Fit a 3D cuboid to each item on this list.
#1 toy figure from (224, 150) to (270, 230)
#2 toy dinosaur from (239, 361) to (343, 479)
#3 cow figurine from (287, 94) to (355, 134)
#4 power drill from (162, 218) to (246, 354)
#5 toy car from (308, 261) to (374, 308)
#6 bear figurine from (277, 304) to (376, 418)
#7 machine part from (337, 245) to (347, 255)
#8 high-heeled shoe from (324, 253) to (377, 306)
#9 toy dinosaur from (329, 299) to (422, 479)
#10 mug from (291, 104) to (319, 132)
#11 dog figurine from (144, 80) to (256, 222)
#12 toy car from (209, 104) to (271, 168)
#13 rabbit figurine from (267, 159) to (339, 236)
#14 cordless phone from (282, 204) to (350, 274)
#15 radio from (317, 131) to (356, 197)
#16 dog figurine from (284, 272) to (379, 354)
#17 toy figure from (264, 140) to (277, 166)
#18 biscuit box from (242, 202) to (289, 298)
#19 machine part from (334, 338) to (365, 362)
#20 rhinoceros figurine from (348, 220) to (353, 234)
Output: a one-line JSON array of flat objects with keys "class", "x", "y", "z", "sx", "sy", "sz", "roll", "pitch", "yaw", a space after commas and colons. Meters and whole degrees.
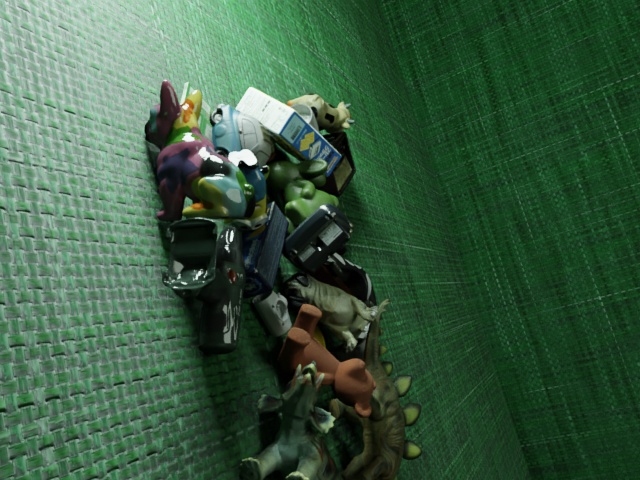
[{"class": "toy figure", "x": -0.130, "y": -0.090, "z": 0.965, "sx": 0.180, "sy": 0.082, "sz": 0.089, "roll": 91, "pitch": 11, "yaw": -53}, {"class": "toy dinosaur", "x": -0.011, "y": 0.397, "z": 0.887, "sx": 0.192, "sy": 0.131, "sz": 0.404, "roll": -42, "pitch": 117, "yaw": -64}, {"class": "cow figurine", "x": 0.012, "y": -0.349, "z": 1.499, "sx": 0.194, "sy": 0.127, "sz": 0.085, "roll": 18, "pitch": 59, "yaw": -59}, {"class": "power drill", "x": -0.166, "y": 0.045, "z": 0.815, "sx": 0.207, "sy": 0.086, "sz": 0.232, "roll": 87, "pitch": 2, "yaw": -65}, {"class": "toy car", "x": 0.046, "y": 0.128, "z": 1.220, "sx": 0.202, "sy": 0.089, "sz": 0.053, "roll": 48, "pitch": 15, "yaw": -23}, {"class": "bear figurine", "x": 0.024, "y": 0.226, "z": 0.983, "sx": 0.196, "sy": 0.131, "sz": 0.120, "roll": 24, "pitch": 30, "yaw": 7}, {"class": "machine part", "x": 0.053, "y": -0.015, "z": 1.436, "sx": 0.139, "sy": 0.039, "sz": 0.084, "roll": -84, "pitch": 151, "yaw": -48}, {"class": "high-heeled shoe", "x": 0.065, "y": 0.106, "z": 1.282, "sx": 0.248, "sy": 0.086, "sz": 0.145, "roll": 46, "pitch": 10, "yaw": -12}, {"class": "toy dinosaur", "x": 0.119, "y": 0.352, "z": 1.117, "sx": 0.198, "sy": 0.105, "sz": 0.471, "roll": 11, "pitch": 72, "yaw": -43}, {"class": "mug", "x": -0.037, "y": -0.283, "z": 1.399, "sx": 0.107, "sy": 0.081, "sz": 0.109, "roll": 43, "pitch": 28, "yaw": -63}, {"class": "dog figurine", "x": -0.192, "y": -0.137, "z": 0.838, "sx": 0.108, "sy": 0.192, "sz": 0.219, "roll": -7, "pitch": 94, "yaw": -60}, {"class": "toy car", "x": -0.145, "y": -0.182, "z": 1.028, "sx": 0.109, "sy": 0.103, "sz": 0.161, "roll": 30, "pitch": 52, "yaw": -73}, {"class": "rabbit figurine", "x": -0.047, "y": -0.113, "z": 1.163, "sx": 0.170, "sy": 0.159, "sz": 0.121, "roll": 50, "pitch": -17, "yaw": 11}, {"class": "cordless phone", "x": -0.002, "y": -0.004, "z": 1.140, "sx": 0.089, "sy": 0.146, "sz": 0.184, "roll": 46, "pitch": 5, "yaw": 0}, {"class": "radio", "x": 0.031, "y": -0.208, "z": 1.470, "sx": 0.230, "sy": 0.073, "sz": 0.131, "roll": -61, "pitch": 138, "yaw": -62}, {"class": "dog figurine", "x": 0.016, "y": 0.137, "z": 1.143, "sx": 0.191, "sy": 0.121, "sz": 0.172, "roll": 35, "pitch": -14, "yaw": 7}, {"class": "toy figure", "x": -0.129, "y": -0.191, "z": 1.157, "sx": 0.154, "sy": 0.058, "sz": 0.064, "roll": -49, "pitch": 138, "yaw": -66}, {"class": "biscuit box", "x": -0.113, "y": 0.016, "z": 1.022, "sx": 0.062, "sy": 0.059, "sz": 0.203, "roll": 56, "pitch": 26, "yaw": -32}, {"class": "machine part", "x": 0.095, "y": 0.314, "z": 1.217, "sx": 0.079, "sy": 0.079, "sz": 0.243, "roll": -23, "pitch": 92, "yaw": -67}, {"class": "rhinoceros figurine", "x": 0.020, "y": -0.041, "z": 1.299, "sx": 0.112, "sy": 0.073, "sz": 0.190, "roll": 53, "pitch": 12, "yaw": 2}]
